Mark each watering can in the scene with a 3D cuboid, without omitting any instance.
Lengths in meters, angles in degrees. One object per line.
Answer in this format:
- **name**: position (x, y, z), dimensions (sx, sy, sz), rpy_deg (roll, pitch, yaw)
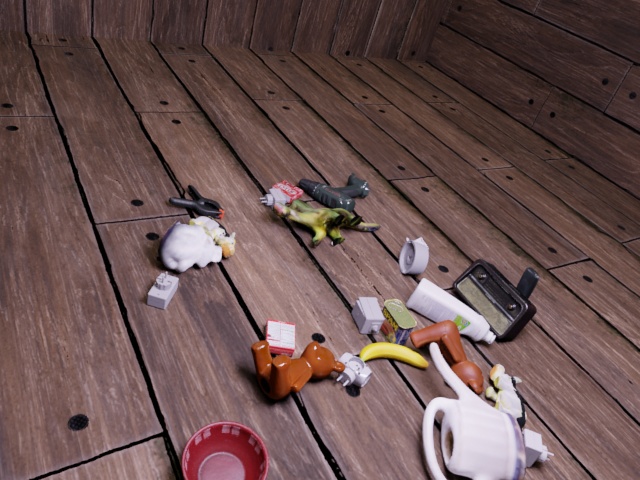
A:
- **watering can**: position (0.338, 0.402, 1.153), dimensions (0.224, 0.101, 0.356), rpy_deg (14, 49, -4)

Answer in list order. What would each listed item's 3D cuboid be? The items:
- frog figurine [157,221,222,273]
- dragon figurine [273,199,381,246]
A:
- **frog figurine**: position (-0.347, 0.028, 1.387), dimensions (0.159, 0.121, 0.140), rpy_deg (25, 67, -4)
- **dragon figurine**: position (0.005, -0.086, 1.713), dimensions (0.246, 0.120, 0.411), rpy_deg (36, 22, 34)
